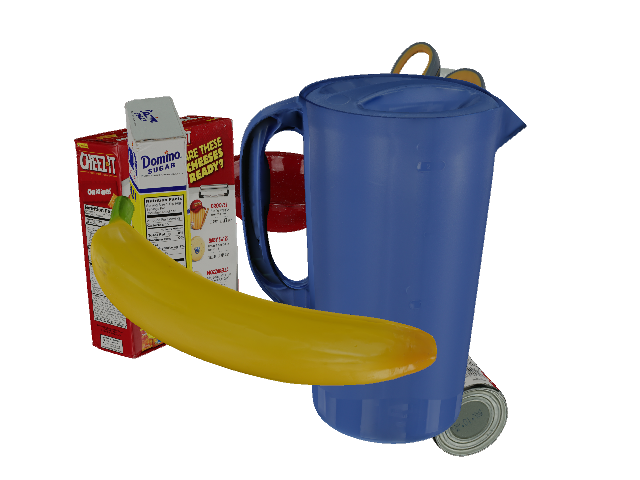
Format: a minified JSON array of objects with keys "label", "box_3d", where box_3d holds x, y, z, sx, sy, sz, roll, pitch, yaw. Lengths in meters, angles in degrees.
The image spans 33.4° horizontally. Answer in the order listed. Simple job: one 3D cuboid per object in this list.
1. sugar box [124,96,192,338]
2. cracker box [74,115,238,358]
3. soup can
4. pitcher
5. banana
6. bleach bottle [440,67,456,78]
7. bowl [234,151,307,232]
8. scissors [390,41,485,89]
[{"label":"sugar box","box_3d":[-0.131,-0.019,0.869,0.048,0.176,0.093,-8,28,-12]},{"label":"cracker box","box_3d":[-0.161,-0.009,1.077,0.072,0.214,0.163,9,18,35]},{"label":"soup can","box_3d":[0.104,0.123,0.888,0.068,0.068,0.102,0,24,-20]},{"label":"pitcher","box_3d":[0.039,0.011,0.733,0.149,0.243,0.144,17,25,37]},{"label":"banana","box_3d":[-0.043,0.031,0.519,0.198,0.069,0.037,25,-33,21]},{"label":"bleach bottle","box_3d":[0.118,-0.055,1.133,0.068,0.251,0.103,0,23,-22]},{"label":"bowl","box_3d":[-0.051,-0.054,1.287,0.162,0.055,0.162,4,26,-2]},{"label":"scissors","box_3d":[0.085,-0.077,0.931,0.096,0.202,0.016,9,-11,18]}]
